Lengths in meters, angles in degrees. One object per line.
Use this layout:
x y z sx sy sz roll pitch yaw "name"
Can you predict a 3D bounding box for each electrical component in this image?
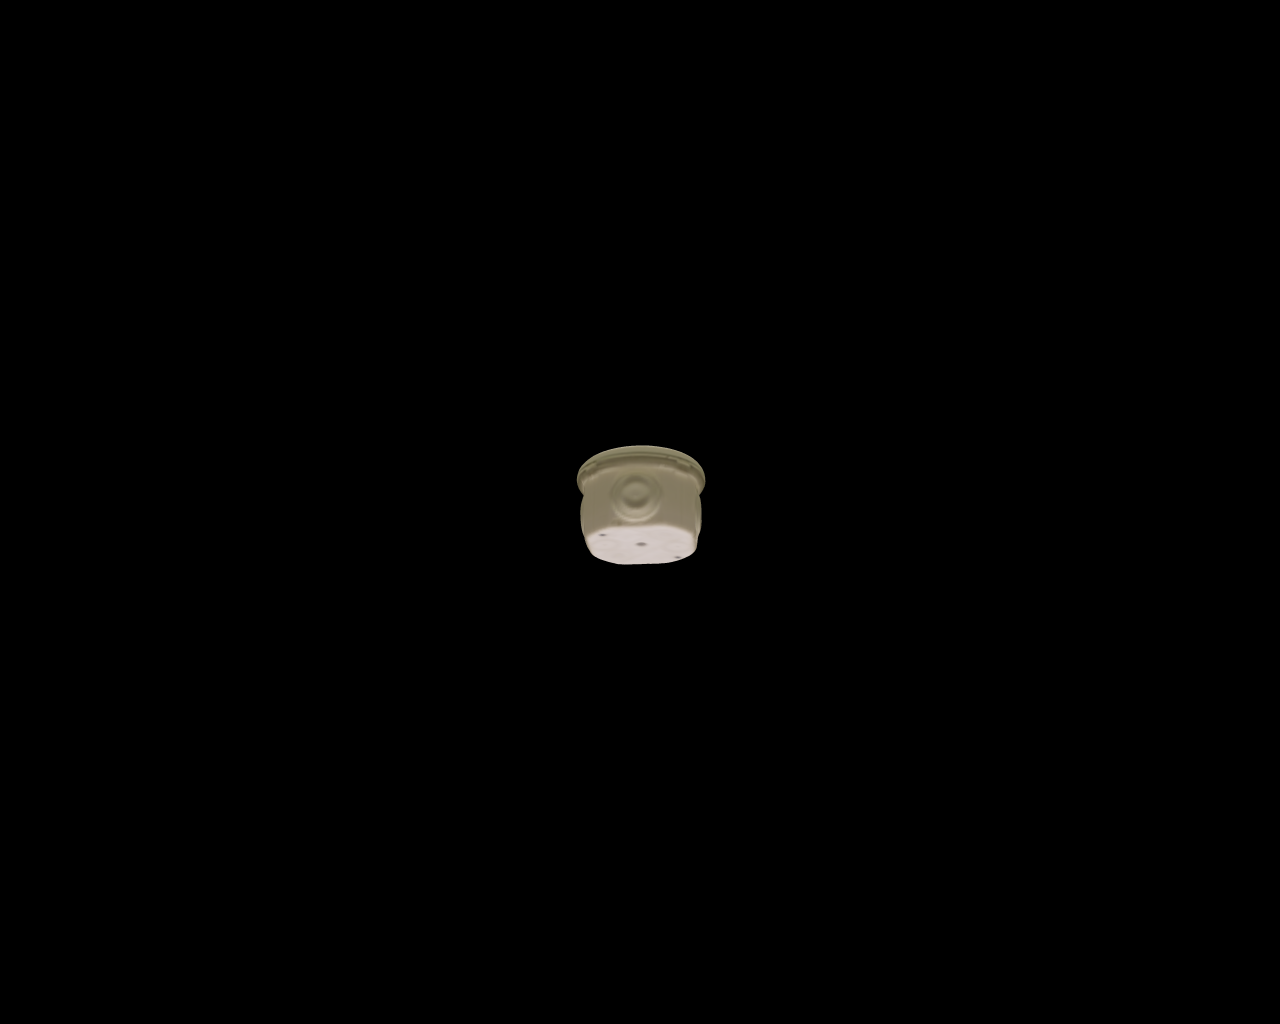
0.001 -0.003 0.650 0.080 0.051 0.080 0 -23 0 "electrical component"
